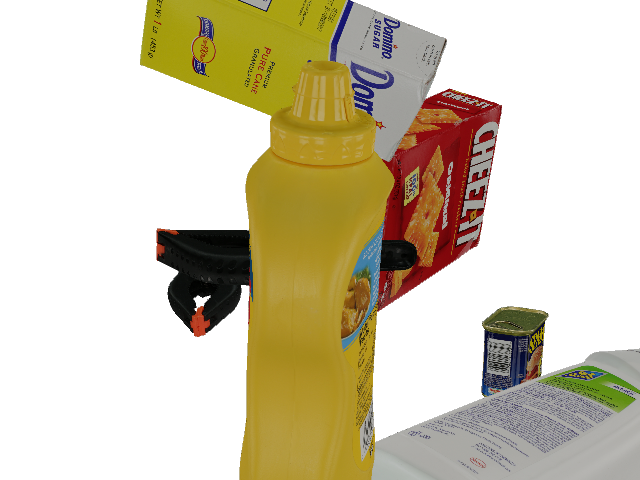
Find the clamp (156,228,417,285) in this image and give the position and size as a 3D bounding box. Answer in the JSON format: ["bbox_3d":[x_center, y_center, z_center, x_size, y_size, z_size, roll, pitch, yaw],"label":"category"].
[{"bbox_3d":[-0.038,0.019,0.841,0.210,0.036,0.164,6,14,12],"label":"clamp"}]

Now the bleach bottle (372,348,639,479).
[{"bbox_3d":[0.143,0.113,0.590,0.250,0.068,0.103,-16,25,-35],"label":"bleach bottle"}]

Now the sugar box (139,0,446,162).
[{"bbox_3d":[-0.020,-0.116,0.662,0.176,0.048,0.093,23,-29,-1],"label":"sugar box"}]

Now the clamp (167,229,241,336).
[{"bbox_3d":[-0.115,0.037,1.175,0.120,0.039,0.171,-11,39,-1],"label":"clamp"}]

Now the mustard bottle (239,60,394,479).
[{"bbox_3d":[-0.002,0.021,0.440,0.058,0.192,0.096,8,25,11],"label":"mustard bottle"}]

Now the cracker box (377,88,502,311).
[{"bbox_3d":[0.091,-0.042,1.033,0.072,0.164,0.213,22,30,29],"label":"cracker box"}]

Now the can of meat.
[{"bbox_3d":[0.214,0.126,1.181,0.058,0.084,0.102,7,12,24],"label":"can of meat"}]
